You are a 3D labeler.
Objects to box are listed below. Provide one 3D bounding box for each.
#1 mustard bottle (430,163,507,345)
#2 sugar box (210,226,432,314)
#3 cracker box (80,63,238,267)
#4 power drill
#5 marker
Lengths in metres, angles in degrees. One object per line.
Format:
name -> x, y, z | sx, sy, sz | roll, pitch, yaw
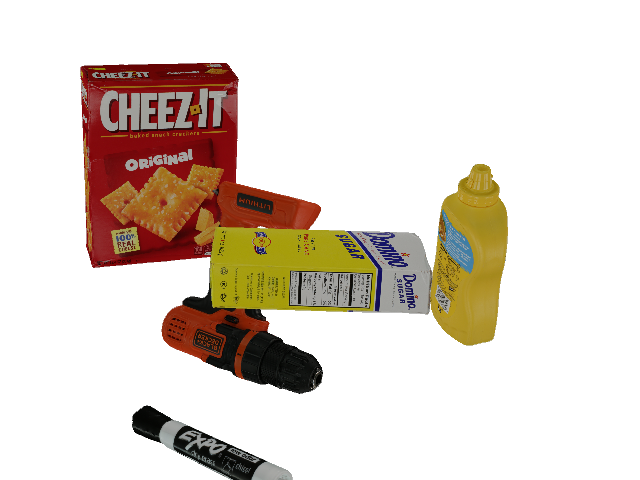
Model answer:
mustard bottle -> 0.154, 0.008, 1.095 | 0.058, 0.192, 0.096 | -9, 37, -15
sugar box -> -0.001, 0.023, 0.881 | 0.176, 0.048, 0.093 | -1, 20, -3
cracker box -> -0.177, -0.083, 1.178 | 0.164, 0.214, 0.072 | -4, 25, -18
power drill -> -0.061, 0.045, 1.060 | 0.185, 0.187, 0.057 | 17, 1, 26
marker -> -0.068, 0.123, 0.629 | 0.121, 0.020, 0.020 | 16, 10, 37
